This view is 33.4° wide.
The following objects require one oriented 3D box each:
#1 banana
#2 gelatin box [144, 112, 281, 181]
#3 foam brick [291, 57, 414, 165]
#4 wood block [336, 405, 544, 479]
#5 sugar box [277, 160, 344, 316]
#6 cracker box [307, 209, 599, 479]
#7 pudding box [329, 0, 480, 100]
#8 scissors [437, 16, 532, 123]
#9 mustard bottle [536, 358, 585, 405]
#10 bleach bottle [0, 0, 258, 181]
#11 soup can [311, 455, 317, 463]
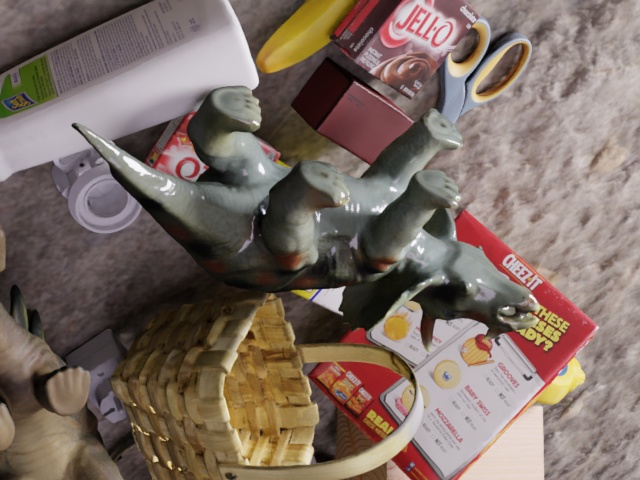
[{"bbox_3d":[0.023,-0.205,0.808,0.069,0.037,0.198,10,121,-50],"label":"banana"},{"bbox_3d":[-0.087,-0.062,0.850,0.089,0.030,0.073,30,99,-29],"label":"gelatin box"},{"bbox_3d":[0.027,-0.104,0.878,0.078,0.051,0.053,29,103,-38],"label":"foam brick"},{"bbox_3d":[0.126,0.212,1.106,0.205,0.090,0.091,8,77,-31],"label":"wood block"},{"bbox_3d":[-0.006,0.001,0.940,0.176,0.048,0.093,28,107,-42],"label":"sugar box"},{"bbox_3d":[0.122,0.107,0.984,0.213,0.164,0.072,-47,165,-1],"label":"cracker box"},{"bbox_3d":[0.068,-0.168,0.837,0.090,0.039,0.113,-50,155,12],"label":"pudding box"},{"bbox_3d":[0.098,-0.115,0.930,0.202,0.016,0.096,-42,129,6],"label":"scissors"},{"bbox_3d":[0.206,0.127,1.102,0.191,0.096,0.058,18,112,-35],"label":"mustard bottle"},{"bbox_3d":[-0.175,-0.104,0.755,0.250,0.103,0.068,-22,131,-4],"label":"bleach bottle"},{"bbox_3d":[-0.042,0.217,1.058,0.068,0.068,0.102,-28,130,-7],"label":"soup can"}]
